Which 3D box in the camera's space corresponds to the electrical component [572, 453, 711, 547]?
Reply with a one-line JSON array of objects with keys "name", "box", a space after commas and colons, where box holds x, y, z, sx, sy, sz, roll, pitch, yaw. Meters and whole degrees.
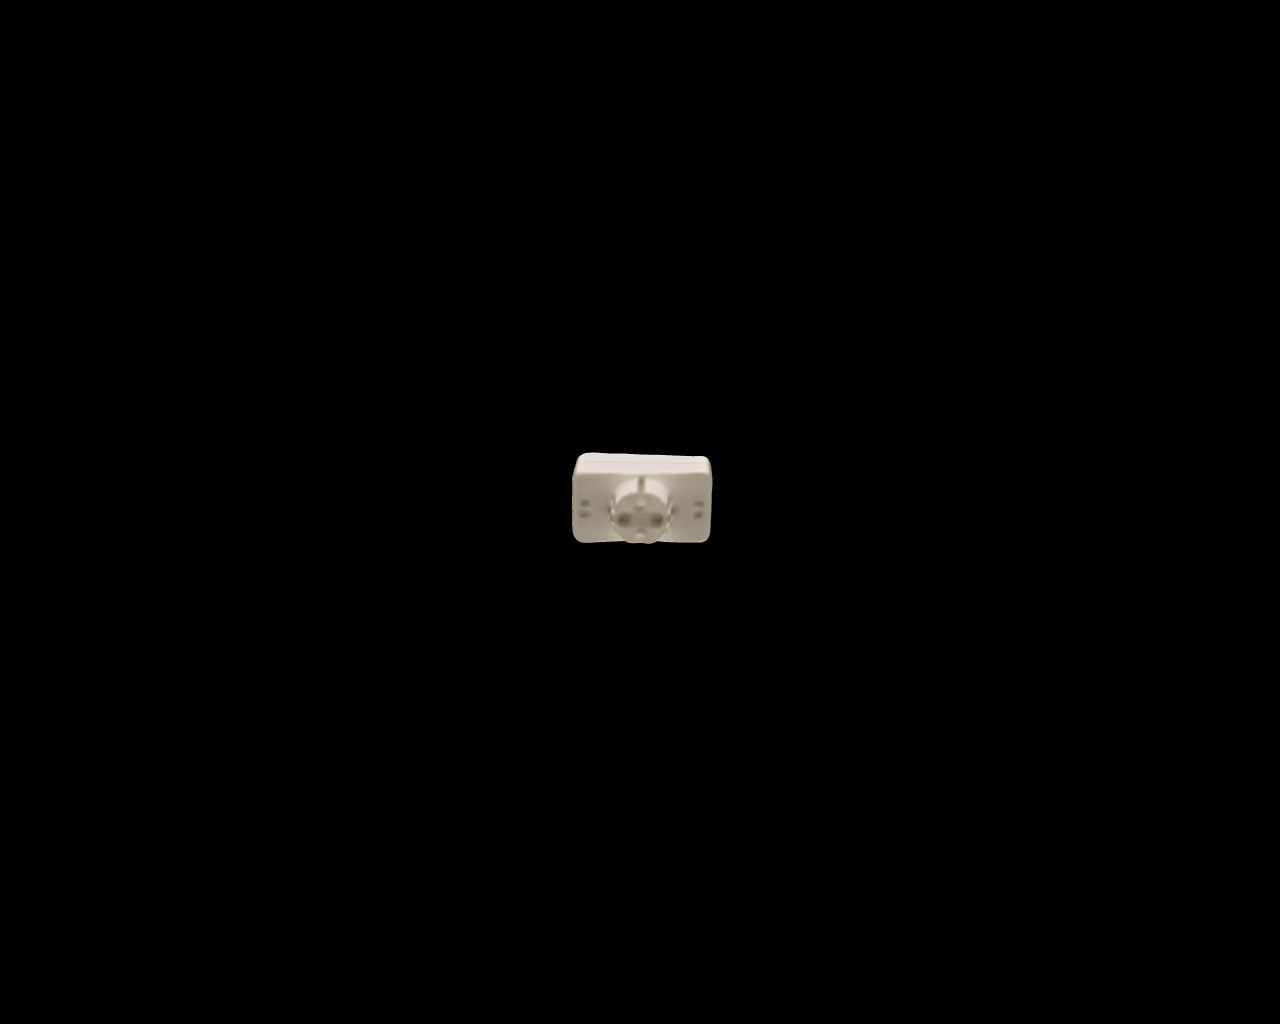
[{"name": "electrical component", "box": [0.001, -0.003, 0.650, 0.083, 0.047, 0.076, 1, 20, 2]}]
